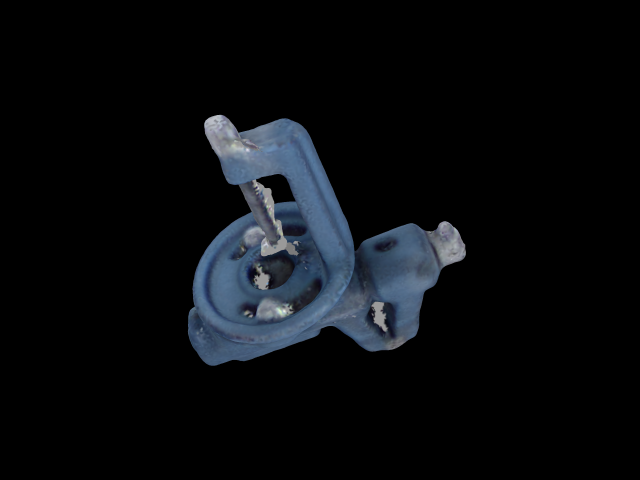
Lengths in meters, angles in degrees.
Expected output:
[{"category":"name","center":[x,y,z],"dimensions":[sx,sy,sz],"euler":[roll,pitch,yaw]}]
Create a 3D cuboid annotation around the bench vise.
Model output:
[{"category":"bench vise","center":[-0.002,-0.006,0.407],"dimensions":[0.208,0.220,0.121],"euler":[-23,50,-20]}]
